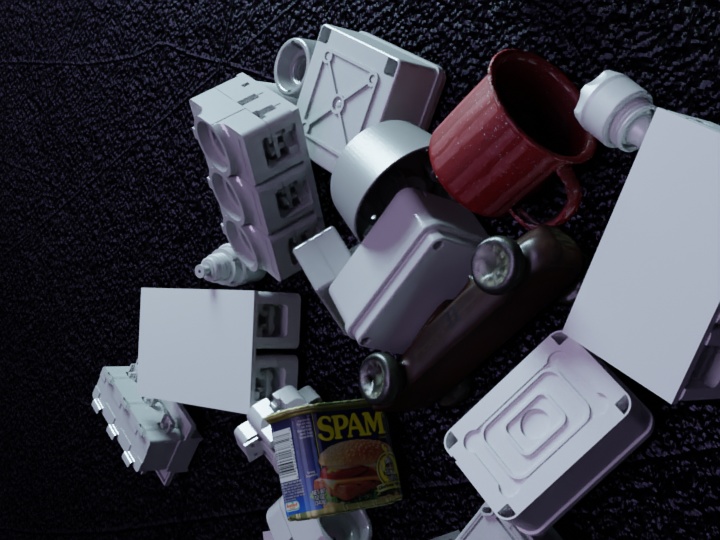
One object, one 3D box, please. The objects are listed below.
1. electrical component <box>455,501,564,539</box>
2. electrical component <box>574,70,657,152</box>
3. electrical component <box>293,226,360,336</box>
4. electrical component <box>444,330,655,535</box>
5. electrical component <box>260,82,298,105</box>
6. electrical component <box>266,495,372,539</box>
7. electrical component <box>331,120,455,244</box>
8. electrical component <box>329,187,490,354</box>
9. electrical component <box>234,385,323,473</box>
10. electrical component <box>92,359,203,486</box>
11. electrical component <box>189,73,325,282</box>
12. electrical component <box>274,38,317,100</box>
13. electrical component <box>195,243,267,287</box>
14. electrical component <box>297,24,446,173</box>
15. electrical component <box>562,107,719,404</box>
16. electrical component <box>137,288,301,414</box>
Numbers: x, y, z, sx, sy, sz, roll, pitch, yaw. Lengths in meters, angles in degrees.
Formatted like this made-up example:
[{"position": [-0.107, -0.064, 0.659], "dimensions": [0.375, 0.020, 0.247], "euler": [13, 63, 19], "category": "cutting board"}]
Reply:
[{"position": [0.103, 0.202, 0.736], "dimensions": [0.096, 0.061, 0.061], "euler": [-56, 50, 19], "category": "electrical component"}, {"position": [0.172, -0.096, 0.690], "dimensions": [0.062, 0.043, 0.043], "euler": [49, 122, 36], "category": "electrical component"}, {"position": [0.000, 0.000, 0.858], "dimensions": [0.076, 0.083, 0.047], "euler": [-31, 57, -1], "category": "electrical component"}, {"position": [0.122, 0.106, 0.692], "dimensions": [0.113, 0.057, 0.078], "euler": [-44, 52, 7], "category": "electrical component"}, {"position": [-0.090, -0.145, 0.981], "dimensions": [0.055, 0.047, 0.055], "euler": [-5, 84, 48], "category": "electrical component"}, {"position": [-0.029, 0.220, 0.882], "dimensions": [0.059, 0.054, 0.095], "euler": [-49, 54, 34], "category": "electrical component"}, {"position": [0.029, -0.062, 0.806], "dimensions": [0.064, 0.099, 0.099], "euler": [48, 122, 46], "category": "electrical component"}, {"position": [0.040, 0.005, 0.795], "dimensions": [0.113, 0.078, 0.057], "euler": [-54, 43, 25], "category": "electrical component"}, {"position": [-0.057, 0.140, 0.904], "dimensions": [0.057, 0.078, 0.058], "euler": [43, 154, 40], "category": "electrical component"}, {"position": [-0.220, 0.149, 1.092], "dimensions": [0.121, 0.063, 0.078], "euler": [47, 121, 39], "category": "electrical component"}, {"position": [-0.086, -0.075, 0.906], "dimensions": [0.089, 0.062, 0.150], "euler": [37, 149, 43], "category": "electrical component"}, {"position": [-0.041, -0.171, 0.929], "dimensions": [0.055, 0.047, 0.055], "euler": [-5, 84, 48], "category": "electrical component"}, {"position": [-0.119, -0.004, 0.985], "dimensions": [0.040, 0.078, 0.040], "euler": [8, 103, 36], "category": "electrical component"}, {"position": [0.003, -0.130, 0.870], "dimensions": [0.109, 0.056, 0.108], "euler": [36, 114, 43], "category": "electrical component"}, {"position": [0.198, -0.008, 0.640], "dimensions": [0.089, 0.062, 0.150], "euler": [36, 114, 43], "category": "electrical component"}, {"position": [-0.132, 0.071, 1.002], "dimensions": [0.186, 0.060, 0.105], "euler": [0, 87, 48], "category": "electrical component"}]
